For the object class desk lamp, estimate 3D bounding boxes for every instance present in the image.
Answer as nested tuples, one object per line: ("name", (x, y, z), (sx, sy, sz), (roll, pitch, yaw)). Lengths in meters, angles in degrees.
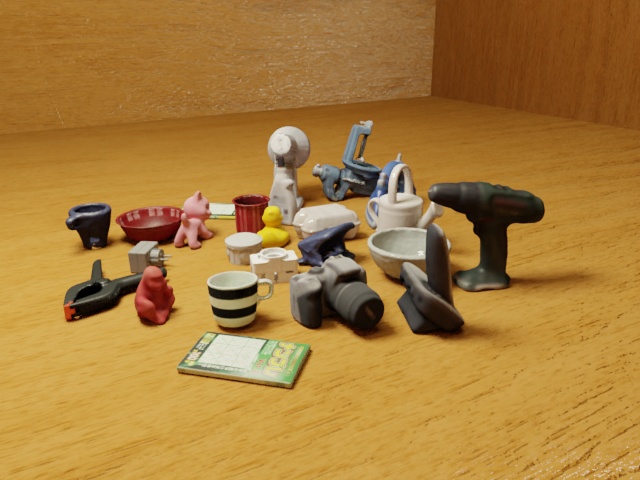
("desk lamp", (-0.092, -0.196, 1.563), (0.118, 0.214, 0.203), (1, 21, 5))

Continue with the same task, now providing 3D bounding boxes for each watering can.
("watering can", (0.186, -0.071, 1.263), (0.172, 0.194, 0.101), (5, 22, 14))

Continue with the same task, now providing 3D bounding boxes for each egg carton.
("egg carton", (0.015, -0.039, 1.355), (0.151, 0.069, 0.107), (-11, 23, -24))

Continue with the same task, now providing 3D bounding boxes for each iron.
("iron", (0.180, -0.135, 1.498), (0.118, 0.141, 0.259), (7, 23, 19))

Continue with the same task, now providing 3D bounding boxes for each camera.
("camera", (0.036, 0.092, 0.974), (0.143, 0.101, 0.136), (-11, 24, -25))

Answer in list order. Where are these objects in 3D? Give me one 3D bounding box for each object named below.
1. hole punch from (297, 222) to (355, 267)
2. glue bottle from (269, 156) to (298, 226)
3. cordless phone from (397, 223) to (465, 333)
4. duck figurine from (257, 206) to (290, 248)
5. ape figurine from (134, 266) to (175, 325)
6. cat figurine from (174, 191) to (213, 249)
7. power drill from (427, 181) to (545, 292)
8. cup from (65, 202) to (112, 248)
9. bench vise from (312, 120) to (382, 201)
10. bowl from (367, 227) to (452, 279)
("hole punch", (0.011, 0.004, 1.215), (0.100, 0.091, 0.109), (15, 26, 35))
("glue bottle", (-0.094, -0.125, 1.437), (0.077, 0.173, 0.037), (12, 25, 30))
("cordless phone", (0.187, 0.049, 0.964), (0.094, 0.185, 0.147), (-5, 22, -11))
("duck figurine", (-0.110, -0.034, 1.324), (0.077, 0.086, 0.104), (1, 21, 5))
("ape figurine", (-0.290, 0.091, 0.999), (0.075, 0.092, 0.078), (17, 27, 37))
("cat figurine", (-0.295, -0.055, 1.339), (0.067, 0.118, 0.128), (4, 22, 11))
("power drill", (0.308, -0.012, 1.087), (0.230, 0.208, 0.075), (-5, 22, -12))
("cup", (-0.524, -0.025, 1.299), (0.091, 0.095, 0.118), (7, 22, 18))
("bench vise", (0.088, -0.222, 1.619), (0.208, 0.220, 0.121), (-14, 25, -30))
("bowl", (0.177, 0.036, 1.152), (0.167, 0.075, 0.167), (0, 21, 0))
